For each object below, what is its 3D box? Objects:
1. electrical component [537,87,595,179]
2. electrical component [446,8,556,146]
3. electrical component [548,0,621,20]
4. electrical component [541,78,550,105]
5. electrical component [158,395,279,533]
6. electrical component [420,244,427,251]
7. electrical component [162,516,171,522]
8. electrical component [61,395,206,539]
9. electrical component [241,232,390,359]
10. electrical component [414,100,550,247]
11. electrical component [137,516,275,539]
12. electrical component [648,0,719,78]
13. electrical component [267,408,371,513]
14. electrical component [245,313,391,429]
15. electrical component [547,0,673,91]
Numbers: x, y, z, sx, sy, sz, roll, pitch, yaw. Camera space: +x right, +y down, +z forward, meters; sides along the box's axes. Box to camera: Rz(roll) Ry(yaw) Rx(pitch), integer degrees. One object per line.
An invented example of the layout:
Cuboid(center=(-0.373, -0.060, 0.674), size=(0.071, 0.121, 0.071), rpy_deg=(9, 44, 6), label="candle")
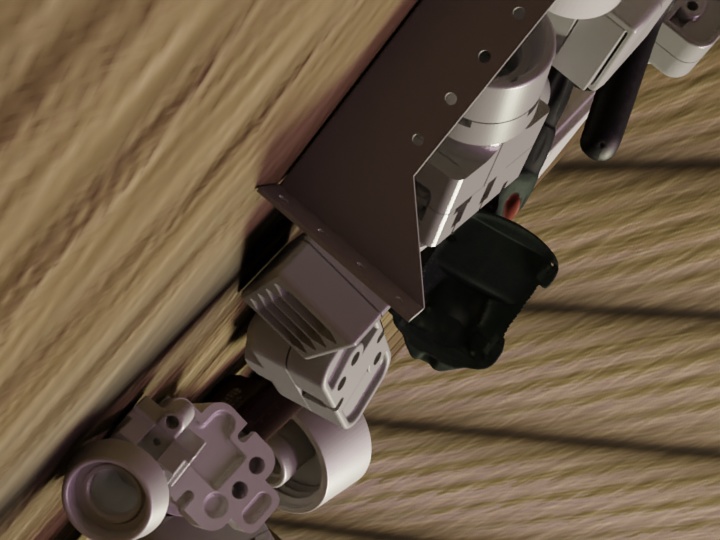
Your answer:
Cuboid(center=(0.132, -0.105, 0.886), size=(0.109, 0.056, 0.108), rpy_deg=(-44, 172, -41), label="electrical component")
Cuboid(center=(0.056, -0.089, 0.469), size=(0.055, 0.055, 0.047), rpy_deg=(-47, 170, -18), label="electrical component")
Cuboid(center=(0.122, -0.163, 0.486), size=(0.138, 0.052, 0.073), rpy_deg=(-47, 173, -18), label="electrical component")
Cuboid(center=(0.088, -0.111, 0.620), size=(0.044, 0.044, 0.065), rpy_deg=(-49, 169, 1), label="electrical component")
Cuboid(center=(-0.085, 0.102, 0.566), size=(0.058, 0.078, 0.057), rpy_deg=(-47, -166, -24), label="electrical component")
Cuboid(center=(0.026, -0.040, 0.601), size=(0.066, 0.048, 0.055), rpy_deg=(-45, 165, -38), label="electrical component")
Cuboid(center=(-0.134, 0.165, 0.718), size=(0.062, 0.048, 0.048), rpy_deg=(-43, 174, 1), label="electrical component")
Cuboid(center=(-0.105, 0.093, 0.489), size=(0.066, 0.048, 0.055), rpy_deg=(-51, -179, 16), label="electrical component")
Cuboid(center=(-0.007, -0.004, 0.500), size=(0.075, 0.047, 0.083), rpy_deg=(-47, -173, -18), label="electrical component")
Cuboid(center=(0.050, -0.064, 0.547), size=(0.089, 0.050, 0.055), rpy_deg=(-39, 159, -39), label="electrical component")
Cuboid(center=(-0.138, 0.201, 0.615), size=(0.186, 0.060, 0.105), rpy_deg=(-28, 167, -20), label="electrical component")
Cuboid(center=(0.226, -0.195, 0.816), size=(0.053, 0.095, 0.059), rpy_deg=(-47, 174, -18), label="electrical component")
Cuboid(center=(-0.053, 0.128, 0.793), size=(0.060, 0.108, 0.108), rpy_deg=(-33, 164, -47), label="electrical component")
Cuboid(center=(-0.025, 0.043, 0.605), size=(0.053, 0.059, 0.095), rpy_deg=(-58, 159, -18), label="electrical component")
Cuboid(center=(0.132, -0.147, 0.608), size=(0.061, 0.062, 0.096), rpy_deg=(-48, 174, -14), label="electrical component")
